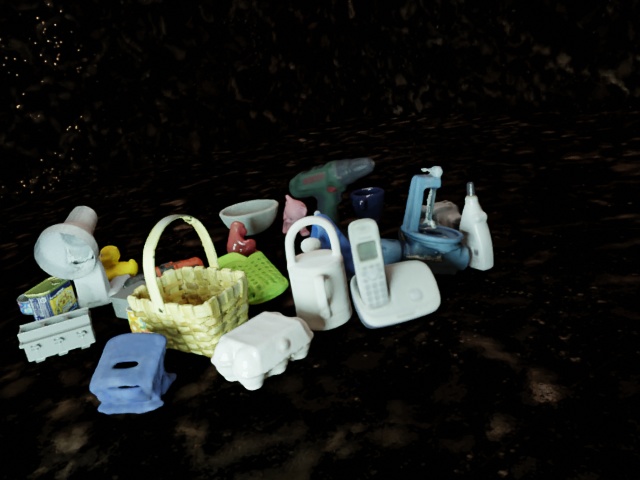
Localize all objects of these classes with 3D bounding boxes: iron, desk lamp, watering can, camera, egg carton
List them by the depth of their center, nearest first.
[{"bbox_3d":[-0.087,0.169,0.894,0.107,0.069,0.151,8,25,42],"label":"egg carton"},{"bbox_3d":[-0.009,0.049,1.013,0.101,0.194,0.172,-18,20,-23],"label":"watering can"},{"bbox_3d":[0.011,0.004,1.221,0.119,0.141,0.258,-12,18,-8],"label":"iron"},{"bbox_3d":[-0.519,0.042,1.260,0.118,0.214,0.203,-10,18,0],"label":"desk lamp"},{"bbox_3d":[0.238,-0.031,1.277,0.137,0.101,0.143,-15,19,-16],"label":"camera"}]

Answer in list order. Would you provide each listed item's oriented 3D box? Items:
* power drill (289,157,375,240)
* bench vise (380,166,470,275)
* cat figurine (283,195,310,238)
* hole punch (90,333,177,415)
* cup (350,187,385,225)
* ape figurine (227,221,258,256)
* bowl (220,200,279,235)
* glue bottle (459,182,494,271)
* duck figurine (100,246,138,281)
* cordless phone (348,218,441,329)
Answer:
[{"bbox_3d":[0.040,-0.094,1.393,0.228,0.208,0.076,0,21,27],"label":"power drill"},{"bbox_3d":[0.182,-0.020,1.082,0.208,0.220,0.121,-19,21,-26],"label":"bench vise"},{"bbox_3d":[-0.069,-0.067,1.513,0.067,0.118,0.127,-14,19,-12],"label":"cat figurine"},{"bbox_3d":[-0.282,0.200,0.866,0.108,0.091,0.101,-6,19,11],"label":"hole punch"},{"bbox_3d":[0.125,-0.078,1.483,0.091,0.095,0.118,-3,19,19],"label":"cup"},{"bbox_3d":[-0.199,-0.003,1.428,0.076,0.092,0.077,-16,19,-18],"label":"ape figurine"},{"bbox_3d":[-0.194,-0.057,1.616,0.167,0.075,0.167,-9,18,3],"label":"bowl"},{"bbox_3d":[0.303,-0.030,1.127,0.037,0.173,0.078,-17,20,-22],"label":"glue bottle"},{"bbox_3d":[-0.508,0.056,1.418,0.104,0.086,0.077,-9,18,3],"label":"duck figurine"},{"bbox_3d":[0.120,0.047,0.969,0.148,0.185,0.094,-14,19,-12],"label":"cordless phone"}]
